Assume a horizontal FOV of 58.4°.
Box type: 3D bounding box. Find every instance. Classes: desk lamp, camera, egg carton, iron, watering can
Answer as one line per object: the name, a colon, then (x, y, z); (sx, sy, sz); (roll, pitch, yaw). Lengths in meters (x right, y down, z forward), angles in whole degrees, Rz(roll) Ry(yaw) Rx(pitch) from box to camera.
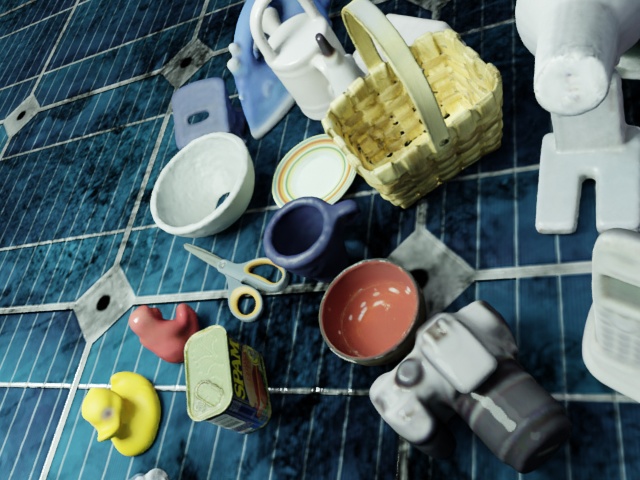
desk lamp: (0.247, -0.142, 0.531); (0.117, 0.214, 0.203); (-2, 61, 30)
camera: (0.133, 0.140, 0.500); (0.143, 0.101, 0.136); (-43, 49, 1)
egg carton: (0.117, -0.244, 0.769); (0.149, 0.070, 0.107); (27, 78, 39)
iron: (-0.082, -0.299, 0.875); (0.118, 0.142, 0.258); (7, 66, 34)
watering can: (-0.032, -0.266, 0.790); (0.172, 0.195, 0.101); (20, 74, 38)

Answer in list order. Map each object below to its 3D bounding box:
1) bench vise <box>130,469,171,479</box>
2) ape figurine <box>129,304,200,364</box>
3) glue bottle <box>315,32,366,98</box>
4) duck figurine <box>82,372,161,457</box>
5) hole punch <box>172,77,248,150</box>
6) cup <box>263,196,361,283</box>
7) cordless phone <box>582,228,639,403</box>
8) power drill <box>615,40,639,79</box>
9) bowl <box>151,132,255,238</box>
bench vise: (-0.256, 0.285, 0.564); (0.121, 0.220, 0.207); (32, 81, 40)
ape figurine: (-0.201, 0.112, 0.724); (0.077, 0.092, 0.076); (-21, 53, 19)
glue bottle: (0.038, -0.194, 0.717); (0.037, 0.174, 0.078); (-14, 55, 23)
duck figurine: (-0.250, 0.205, 0.699); (0.077, 0.086, 0.104); (-29, 51, 12)
hole punch: (-0.175, -0.187, 0.895); (0.108, 0.091, 0.101); (-12, 56, 25)
cup: (0.006, 0.002, 0.666); (0.117, 0.095, 0.091); (-29, 51, 13)
cordless phone: (0.264, 0.065, 0.411); (0.147, 0.186, 0.094); (21, 74, 38)
power drill: (0.333, -0.251, 0.551); (0.228, 0.209, 0.076); (18, 72, 37)
bowl: (-0.154, -0.067, 0.819); (0.167, 0.075, 0.167); (-15, 55, 23)
